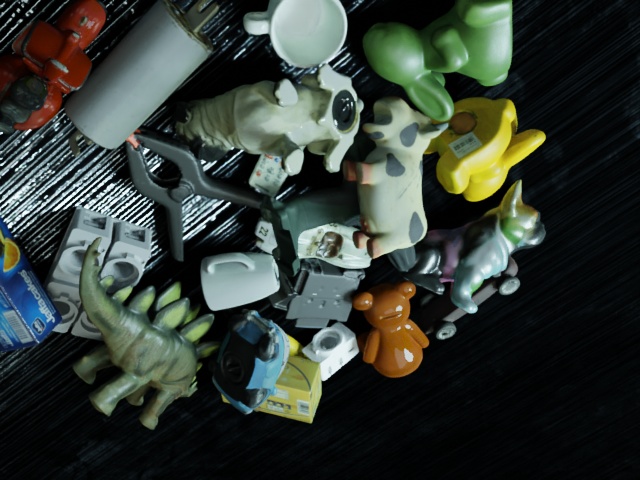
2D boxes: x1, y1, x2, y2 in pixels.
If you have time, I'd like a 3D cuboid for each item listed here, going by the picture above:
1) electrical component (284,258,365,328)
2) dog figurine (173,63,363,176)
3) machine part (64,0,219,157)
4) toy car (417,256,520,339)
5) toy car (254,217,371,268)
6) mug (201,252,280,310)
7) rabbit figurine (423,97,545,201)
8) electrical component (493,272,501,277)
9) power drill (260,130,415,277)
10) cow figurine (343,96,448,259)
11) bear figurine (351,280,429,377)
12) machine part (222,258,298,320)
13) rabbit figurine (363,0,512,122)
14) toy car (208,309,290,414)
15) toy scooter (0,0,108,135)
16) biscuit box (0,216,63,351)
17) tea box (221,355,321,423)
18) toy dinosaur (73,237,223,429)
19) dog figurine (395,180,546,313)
[{"bbox_3d":[-0.001,0.087,0.891,0.115,0.058,0.134,6,124,-18],"label":"electrical component"},{"bbox_3d":[-0.064,-0.150,0.658,0.172,0.191,0.121,-11,109,-47],"label":"dog figurine"},{"bbox_3d":[-0.205,-0.185,0.608,0.243,0.079,0.079,-39,127,16],"label":"machine part"},{"bbox_3d":[0.263,0.099,0.957,0.202,0.089,0.053,-43,131,17],"label":"toy car"},{"bbox_3d":[-0.002,-0.002,0.822,0.202,0.056,0.073,10,123,-24],"label":"toy car"},{"bbox_3d":[-0.118,0.049,0.799,0.107,0.081,0.109,-10,141,0],"label":"mug"},{"bbox_3d":[0.230,-0.127,0.779,0.162,0.122,0.173,-36,143,1],"label":"rabbit figurine"},{"bbox_3d":[0.282,0.018,0.918,0.063,0.094,0.021,-7,164,31],"label":"electrical component"},{"bbox_3d":[0.032,-0.023,0.751,0.207,0.086,0.231,-22,112,-15],"label":"power drill"},{"bbox_3d":[0.098,-0.085,0.688,0.127,0.086,0.194,-12,103,-20],"label":"cow figurine"},{"bbox_3d":[0.115,0.140,0.939,0.120,0.132,0.195,-20,117,-2],"label":"bear figurine"},{"bbox_3d":[-0.100,0.093,0.862,0.139,0.084,0.039,-36,167,25],"label":"machine part"},{"bbox_3d":[0.142,-0.238,0.669,0.170,0.121,0.158,-7,138,12],"label":"rabbit figurine"},{"bbox_3d":[-0.100,0.180,0.847,0.103,0.109,0.161,-12,128,-54],"label":"toy car"},{"bbox_3d":[-0.289,-0.170,0.557,0.184,0.135,0.075,-40,129,17],"label":"toy scooter"},{"bbox_3d":[-0.414,0.043,0.684,0.059,0.063,0.202,-15,112,14],"label":"biscuit box"},{"bbox_3d":[-0.086,0.247,0.935,0.170,0.068,0.098,12,131,12],"label":"tea box"},{"bbox_3d":[-0.256,0.154,0.792,0.198,0.105,0.470,-44,155,-14],"label":"toy dinosaur"},{"bbox_3d":[0.244,-0.005,0.862,0.219,0.192,0.108,-61,164,2],"label":"dog figurine"}]
